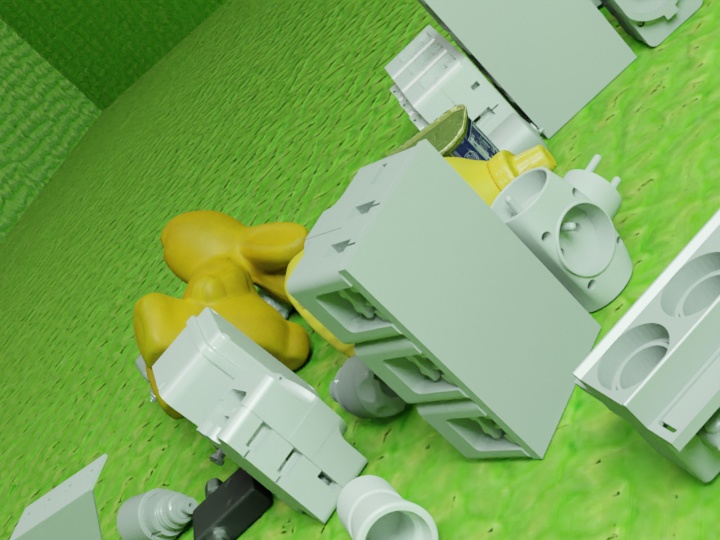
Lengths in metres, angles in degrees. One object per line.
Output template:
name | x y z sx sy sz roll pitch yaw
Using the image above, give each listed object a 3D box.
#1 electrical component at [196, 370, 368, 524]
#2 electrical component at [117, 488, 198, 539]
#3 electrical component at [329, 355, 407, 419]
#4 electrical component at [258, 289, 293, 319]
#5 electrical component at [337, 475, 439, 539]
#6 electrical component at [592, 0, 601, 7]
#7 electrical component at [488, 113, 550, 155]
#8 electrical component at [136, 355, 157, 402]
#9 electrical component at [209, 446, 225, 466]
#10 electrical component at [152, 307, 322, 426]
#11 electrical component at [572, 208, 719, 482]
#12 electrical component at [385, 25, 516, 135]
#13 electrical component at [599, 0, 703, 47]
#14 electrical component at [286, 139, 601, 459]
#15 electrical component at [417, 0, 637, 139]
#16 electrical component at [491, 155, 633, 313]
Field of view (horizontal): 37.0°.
electrical component | -0.045 0.105 0.668 0.055 0.089 0.050 -53 21 -18
electrical component | -0.147 0.181 0.795 0.078 0.040 0.040 -27 28 42
electrical component | 0.004 0.075 0.696 0.062 0.043 0.043 -18 35 54
electrical component | -0.072 0.021 0.953 0.035 0.035 0.061 -27 25 42
electrical component | 0.011 0.135 0.576 0.044 0.044 0.065 -48 16 -5
electrical component | 0.171 -0.243 0.927 0.121 0.063 0.078 -31 26 36
electrical component | 0.103 -0.080 0.791 0.078 0.040 0.040 -43 21 10
electrical component | -0.152 0.083 0.955 0.096 0.062 0.061 -49 21 -7
electrical component | -0.088 0.112 0.809 0.040 0.040 0.078 -16 36 53
electrical component | -0.080 0.085 0.740 0.057 0.113 0.078 -50 21 0
electrical component | 0.160 0.024 0.458 0.121 0.063 0.079 -47 21 -3
electrical component | 0.076 -0.134 0.873 0.062 0.089 0.150 -43 21 10
electrical component | 0.198 -0.212 0.779 0.050 0.089 0.055 -43 21 10
electrical component | 0.045 0.020 0.564 0.062 0.150 0.089 -15 37 52
electrical component | 0.118 -0.186 0.800 0.089 0.150 0.061 -43 22 9
electrical component | 0.123 -0.030 0.609 0.079 0.077 0.044 -54 21 -20
